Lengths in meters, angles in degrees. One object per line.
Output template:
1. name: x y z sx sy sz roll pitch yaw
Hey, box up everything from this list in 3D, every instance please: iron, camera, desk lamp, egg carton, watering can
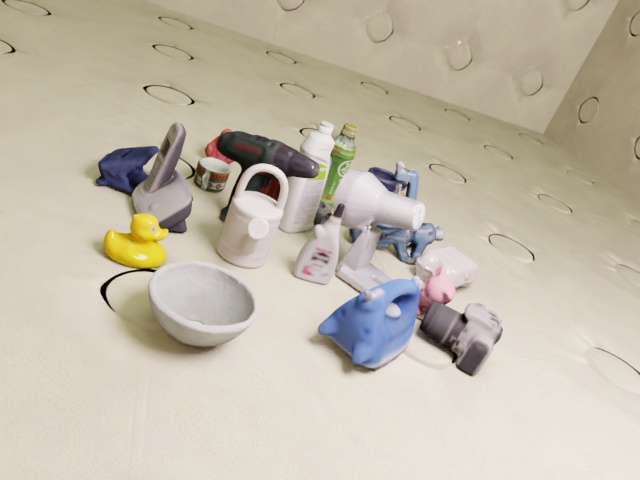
1. iron: 0.120 0.120 1.001 0.118 0.141 0.259 37 30 27
2. camera: 0.269 0.160 1.086 0.136 0.101 0.143 28 27 11
3. desk lamp: 0.110 -0.014 1.157 0.202 0.213 0.118 35 29 22
4. egg carton: 0.290 0.068 1.305 0.151 0.069 0.107 -9 40 -46
5. watering can: -0.117 -0.048 1.066 0.101 0.194 0.172 3 33 -34

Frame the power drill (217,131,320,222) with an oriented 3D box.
1. power drill: -0.122 -0.114 1.168 0.229 0.208 0.076 32 28 18

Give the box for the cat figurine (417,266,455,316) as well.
1. cat figurine: 0.234 0.100 1.151 0.067 0.118 0.128 24 27 3

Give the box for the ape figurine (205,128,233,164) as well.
1. ape figurine: -0.241 -0.234 1.424 0.078 0.092 0.076 19 27 -6

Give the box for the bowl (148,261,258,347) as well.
1. bowl: -0.182 0.108 0.865 0.167 0.075 0.167 18 27 -9

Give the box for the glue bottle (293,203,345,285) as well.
1. glue bottle: 0.010 0.004 1.093 0.078 0.173 0.037 14 28 -17

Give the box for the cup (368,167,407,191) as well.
1. cup: 0.170 -0.135 1.556 0.118 0.095 0.091 13 28 -18

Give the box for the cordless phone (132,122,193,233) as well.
1. cordless phone: -0.284 -0.118 1.076 0.094 0.185 0.147 1 34 -36

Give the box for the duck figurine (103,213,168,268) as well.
1. duck figurine: -0.306 -0.007 0.966 0.105 0.086 0.077 14 28 -17

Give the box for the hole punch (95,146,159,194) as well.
1. hole punch: -0.391 -0.155 1.165 0.101 0.091 0.108 20 27 -6

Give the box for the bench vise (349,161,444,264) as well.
1. bench vise: 0.193 -0.068 1.311 0.208 0.220 0.121 8 30 -26
